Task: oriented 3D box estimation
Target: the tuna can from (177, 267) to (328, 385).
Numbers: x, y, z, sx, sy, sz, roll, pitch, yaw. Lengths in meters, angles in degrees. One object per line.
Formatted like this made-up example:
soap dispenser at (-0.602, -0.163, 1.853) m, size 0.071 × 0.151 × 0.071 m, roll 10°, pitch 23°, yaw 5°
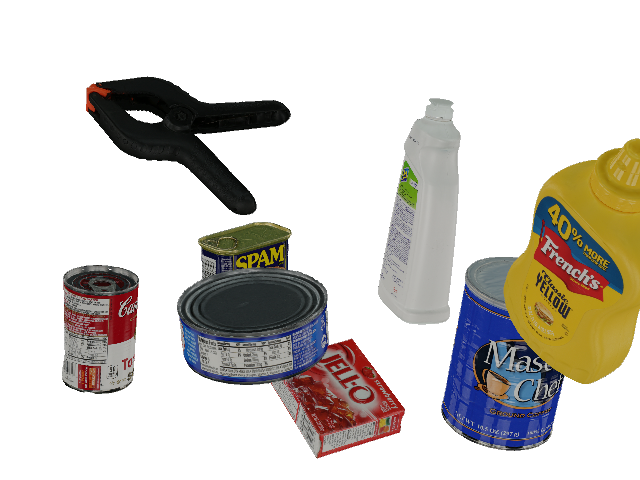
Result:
tuna can at (-0.038, 0.048, 0.611) m, size 0.086 × 0.034 × 0.086 m, roll -3°, pitch 23°, yaw 1°

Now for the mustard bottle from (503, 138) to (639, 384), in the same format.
mustard bottle at (0.174, 0.006, 0.676) m, size 0.058 × 0.096 × 0.192 m, roll -23°, pitch -32°, yaw -21°

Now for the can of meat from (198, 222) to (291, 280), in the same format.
can of meat at (-0.080, 0.034, 1.141) m, size 0.101 × 0.084 × 0.058 m, roll -17°, pitch 26°, yaw -42°

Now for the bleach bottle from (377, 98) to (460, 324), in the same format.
bleach bottle at (0.123, -0.037, 1.234) m, size 0.068 × 0.251 × 0.103 m, roll -1°, pitch 22°, yaw -22°

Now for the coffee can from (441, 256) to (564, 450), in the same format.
coffee can at (0.168, 0.099, 0.947) m, size 0.103 × 0.140 × 0.103 m, roll 6°, pitch 24°, yaw -3°

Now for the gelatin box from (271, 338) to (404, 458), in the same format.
gelatin box at (0.012, 0.120, 0.828) m, size 0.073 × 0.030 × 0.089 m, roll -12°, pitch 40°, yaw -23°

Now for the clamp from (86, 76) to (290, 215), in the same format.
clamp at (-0.109, -0.099, 0.900) m, size 0.171 × 0.120 × 0.039 m, roll 28°, pitch -41°, yaw 1°

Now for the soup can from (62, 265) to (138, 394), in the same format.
soup can at (-0.204, 0.082, 0.986) m, size 0.068 × 0.102 × 0.068 m, roll 5°, pitch 18°, yaw -2°
